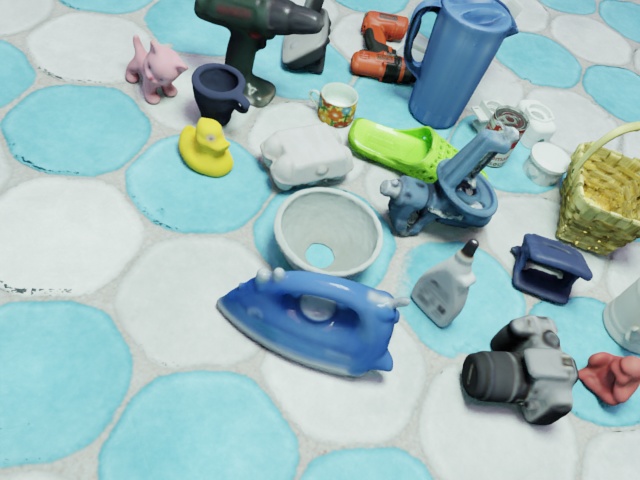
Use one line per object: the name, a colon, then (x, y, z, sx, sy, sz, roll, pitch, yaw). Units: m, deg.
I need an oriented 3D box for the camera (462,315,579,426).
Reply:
camera: (0.272, 0.172, 0.796, 0.137, 0.101, 0.143, 6, 53, -10)

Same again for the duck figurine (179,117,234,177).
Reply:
duck figurine: (-0.187, -0.165, 0.944, 0.104, 0.086, 0.078, 38, 54, 15)

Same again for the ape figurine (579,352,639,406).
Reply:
ape figurine: (0.430, 0.194, 0.825, 0.076, 0.092, 0.078, 11, 52, -5)

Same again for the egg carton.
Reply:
egg carton: (-0.021, -0.142, 0.979, 0.151, 0.069, 0.107, -15, 59, -24)

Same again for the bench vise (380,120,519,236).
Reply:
bench vise: (0.210, -0.087, 0.900, 0.208, 0.220, 0.121, -16, 59, -24)

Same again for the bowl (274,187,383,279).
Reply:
bowl: (0.008, 0.003, 0.874, 0.167, 0.075, 0.167, 7, 52, -9)

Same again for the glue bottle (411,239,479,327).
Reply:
glue bottle: (0.188, 0.054, 0.818, 0.037, 0.173, 0.078, -28, 64, -30)

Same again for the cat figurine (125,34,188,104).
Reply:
cat figurine: (-0.289, -0.310, 1.008, 0.067, 0.118, 0.127, -34, 67, -32)

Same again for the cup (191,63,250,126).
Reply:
cup: (-0.169, -0.238, 0.999, 0.117, 0.095, 0.092, 38, 54, 15)

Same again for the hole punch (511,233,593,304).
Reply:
hole punch: (0.377, 0.033, 0.934, 0.108, 0.091, 0.101, 20, 51, 1)

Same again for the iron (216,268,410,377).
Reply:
iron: (-0.010, 0.086, 0.764, 0.258, 0.141, 0.118, 15, 51, -3)

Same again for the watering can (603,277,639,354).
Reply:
watering can: (0.531, 0.081, 0.871, 0.101, 0.194, 0.173, 23, 52, 4)

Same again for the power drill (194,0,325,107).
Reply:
power drill: (-0.114, -0.348, 1.023, 0.229, 0.208, 0.076, 22, 52, 3)

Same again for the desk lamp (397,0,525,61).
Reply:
desk lamp: (0.288, -0.438, 1.190, 0.203, 0.213, 0.118, 32, 53, 11)

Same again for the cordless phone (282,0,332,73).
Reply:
cordless phone: (-0.017, -0.441, 1.133, 0.094, 0.185, 0.147, 6, 52, -9)
